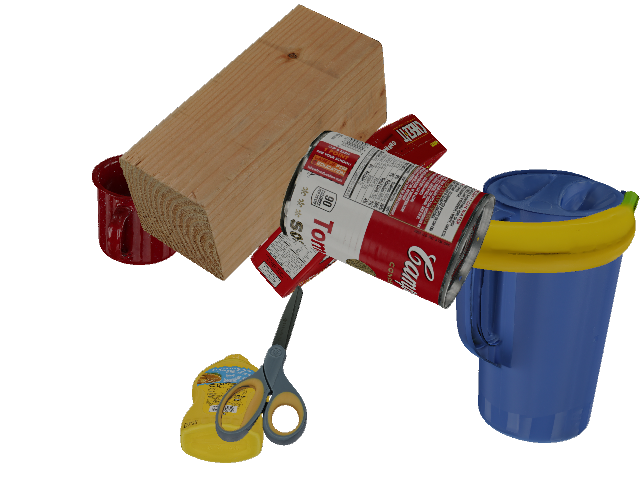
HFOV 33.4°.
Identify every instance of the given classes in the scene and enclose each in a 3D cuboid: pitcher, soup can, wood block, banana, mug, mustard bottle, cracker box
[{"bbox_3d":[0.201,0.064,0.996,0.149,0.243,0.145,5,21,9],"label":"pitcher"},{"bbox_3d":[0.037,-0.013,0.595,0.102,0.068,0.068,24,6,15],"label":"soup can"},{"bbox_3d":[-0.046,-0.080,0.836,0.091,0.205,0.090,31,-29,27],"label":"wood block"},{"bbox_3d":[0.145,-0.003,0.771,0.197,0.037,0.069,-2,28,-7],"label":"banana"},{"bbox_3d":[-0.181,-0.023,1.045,0.093,0.081,0.117,10,32,6],"label":"mug"},{"bbox_3d":[-0.112,0.196,1.317,0.096,0.058,0.191,0,25,2],"label":"mustard bottle"},{"bbox_3d":[0.031,-0.043,1.265,0.214,0.072,0.163,-47,-8,34],"label":"cracker box"}]

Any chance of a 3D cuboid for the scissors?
[{"bbox_3d":[-0.031,0.128,1.065,0.096,0.016,0.201,21,50,20],"label":"scissors"}]
